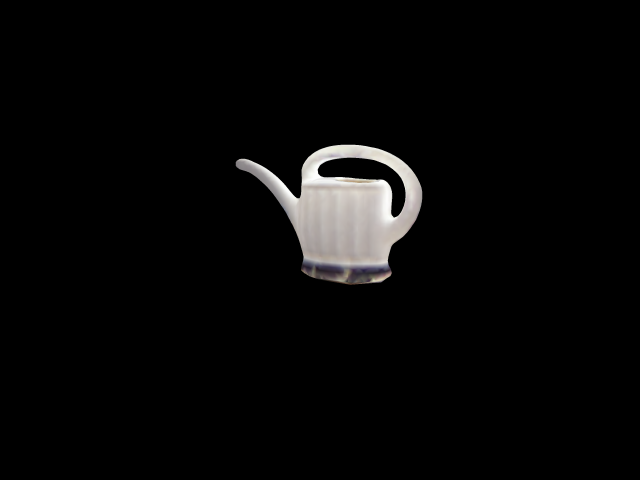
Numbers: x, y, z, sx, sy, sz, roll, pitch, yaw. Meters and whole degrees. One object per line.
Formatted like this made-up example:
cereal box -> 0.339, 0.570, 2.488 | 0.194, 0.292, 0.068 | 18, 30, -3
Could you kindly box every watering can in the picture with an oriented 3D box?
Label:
watering can -> 0.003, -0.043, 0.850 | 0.348, 0.223, 0.104 | 4, 7, 32
